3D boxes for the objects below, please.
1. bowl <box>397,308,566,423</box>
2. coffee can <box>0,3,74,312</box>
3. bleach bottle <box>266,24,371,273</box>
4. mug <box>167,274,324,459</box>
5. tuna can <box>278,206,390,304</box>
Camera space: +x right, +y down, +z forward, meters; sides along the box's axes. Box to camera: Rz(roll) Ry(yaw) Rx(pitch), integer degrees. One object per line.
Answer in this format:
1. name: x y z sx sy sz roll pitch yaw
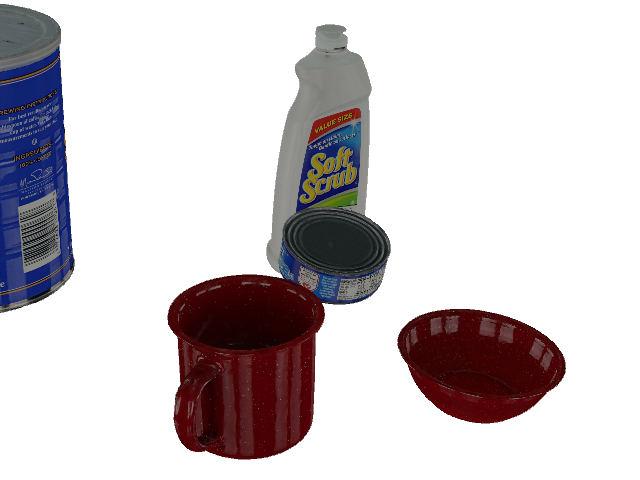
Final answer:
1. bowl: 0.152 0.129 1.035 0.162 0.055 0.162 4 26 -2
2. coffee can: -0.187 -0.045 0.573 0.103 0.140 0.103 3 28 -2
3. bleach bottle: -0.002 -0.091 1.075 0.102 0.251 0.068 -5 28 -14
4. mug: -0.049 0.083 0.638 0.093 0.081 0.117 12 29 22
5. tuna can: 0.010 0.011 0.840 0.086 0.034 0.086 7 37 -6
